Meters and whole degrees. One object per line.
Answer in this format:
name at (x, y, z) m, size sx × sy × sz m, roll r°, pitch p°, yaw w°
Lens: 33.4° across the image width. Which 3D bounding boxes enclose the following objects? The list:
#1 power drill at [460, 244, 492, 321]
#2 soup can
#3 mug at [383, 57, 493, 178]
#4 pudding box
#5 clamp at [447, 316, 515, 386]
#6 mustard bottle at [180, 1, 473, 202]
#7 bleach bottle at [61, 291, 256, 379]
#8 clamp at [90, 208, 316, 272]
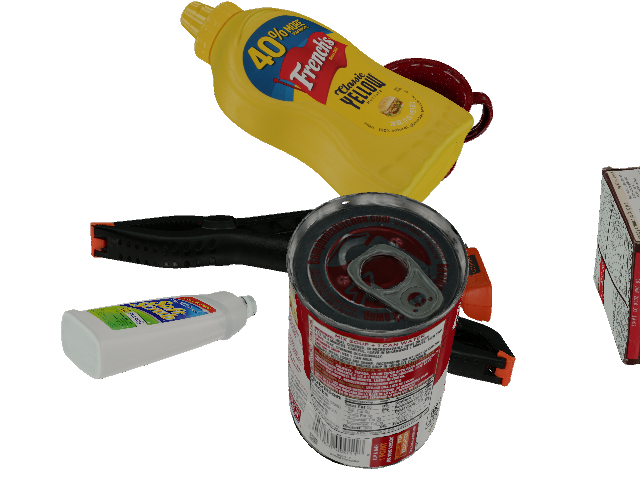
power drill at (0.097, 0.060, 1.221) m, size 0.187 × 0.057 × 0.184 m, roll -1°, pitch 28°, yaw -1°
soup can at (0.020, 0.040, 0.432) m, size 0.068 × 0.068 × 0.102 m, roll 0°, pitch -41°, yaw -1°
mug at (0.097, -0.104, 0.955) m, size 0.117 × 0.093 × 0.081 m, roll -12°, pitch -37°, yaw -9°
pudding box at (0.207, 0.013, 0.692) m, size 0.039 × 0.090 × 0.113 m, roll -2°, pitch 28°, yaw 3°
clamp at (0.118, 0.085, 1.026) m, size 0.172 × 0.039 × 0.120 m, roll 25°, pitch 36°, yaw 30°
mustard bottle at (-0.007, -0.092, 0.659) m, size 0.192 × 0.058 × 0.096 m, roll 34°, pitch 52°, yaw 13°
bleach bottle at (-0.195, 0.106, 1.362) m, size 0.250 × 0.068 × 0.103 m, roll -13°, pitch 28°, yaw -38°
clamp at (-0.073, 0.002, 0.830) m, size 0.210 × 0.036 × 0.164 m, roll -1°, pitch 12°, yaw -9°
